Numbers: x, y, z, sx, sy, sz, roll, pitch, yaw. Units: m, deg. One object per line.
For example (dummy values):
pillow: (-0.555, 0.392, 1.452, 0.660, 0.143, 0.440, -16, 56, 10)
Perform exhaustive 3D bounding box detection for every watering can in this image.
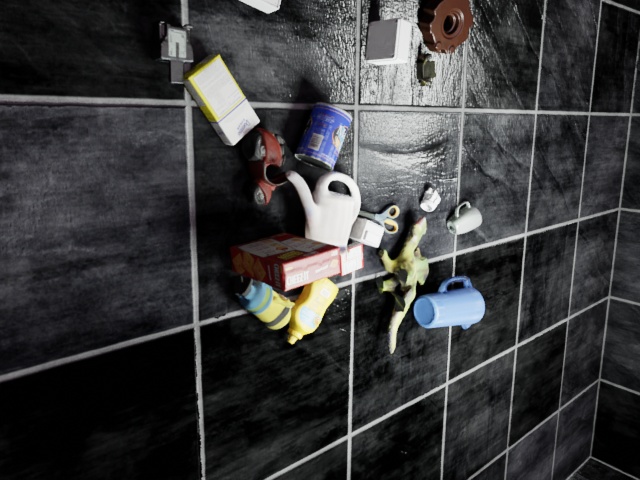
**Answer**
watering can: (0.004, -0.066, 1.302, 0.348, 0.104, 0.224, 1, 98, -57)

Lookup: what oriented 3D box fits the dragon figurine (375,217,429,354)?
dragon figurine: (0.284, 0.128, 1.614, 0.244, 0.123, 0.405, -14, 112, -47)
